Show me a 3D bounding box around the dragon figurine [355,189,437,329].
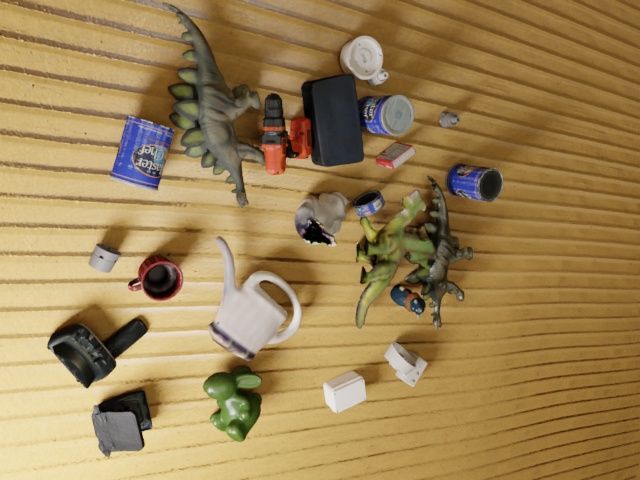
[{"bbox_3d":[0.222,0.053,1.453,0.243,0.124,0.405,-1,107,-13],"label":"dragon figurine"}]

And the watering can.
[{"bbox_3d":[-0.192,0.162,1.283,0.226,0.105,0.343,-51,120,-10],"label":"watering can"}]

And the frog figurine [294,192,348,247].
[{"bbox_3d":[0.004,-0.069,1.367,0.136,0.121,0.163,36,47,-22],"label":"frog figurine"}]
